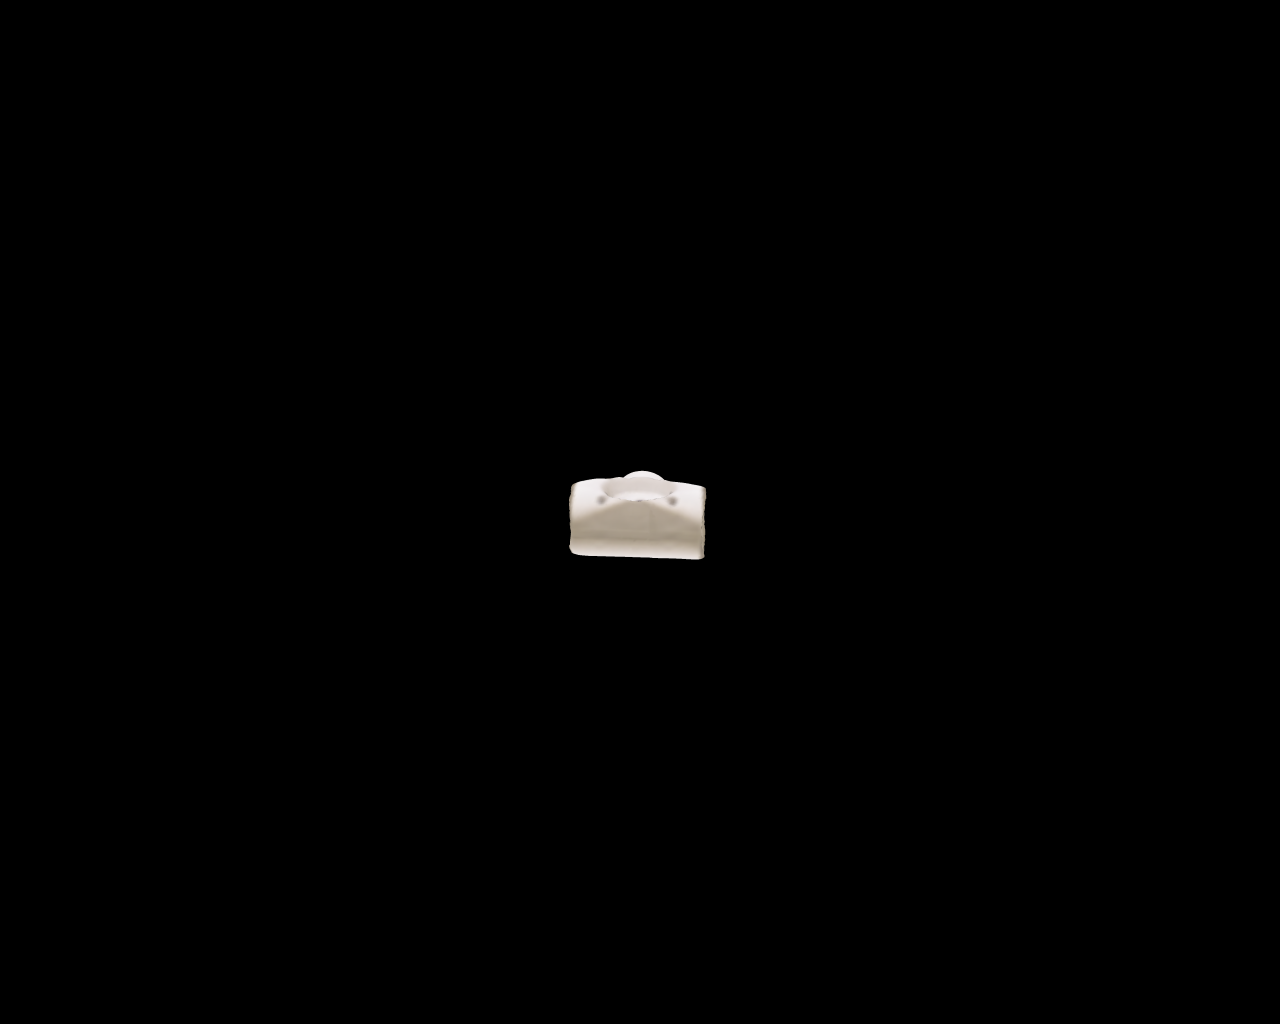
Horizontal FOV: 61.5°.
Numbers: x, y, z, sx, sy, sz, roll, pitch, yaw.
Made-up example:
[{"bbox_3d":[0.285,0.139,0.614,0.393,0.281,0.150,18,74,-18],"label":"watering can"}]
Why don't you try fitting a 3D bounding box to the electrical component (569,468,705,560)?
[{"bbox_3d":[0.001,-0.003,0.650,0.077,0.044,0.079,2,24,5],"label":"electrical component"}]
